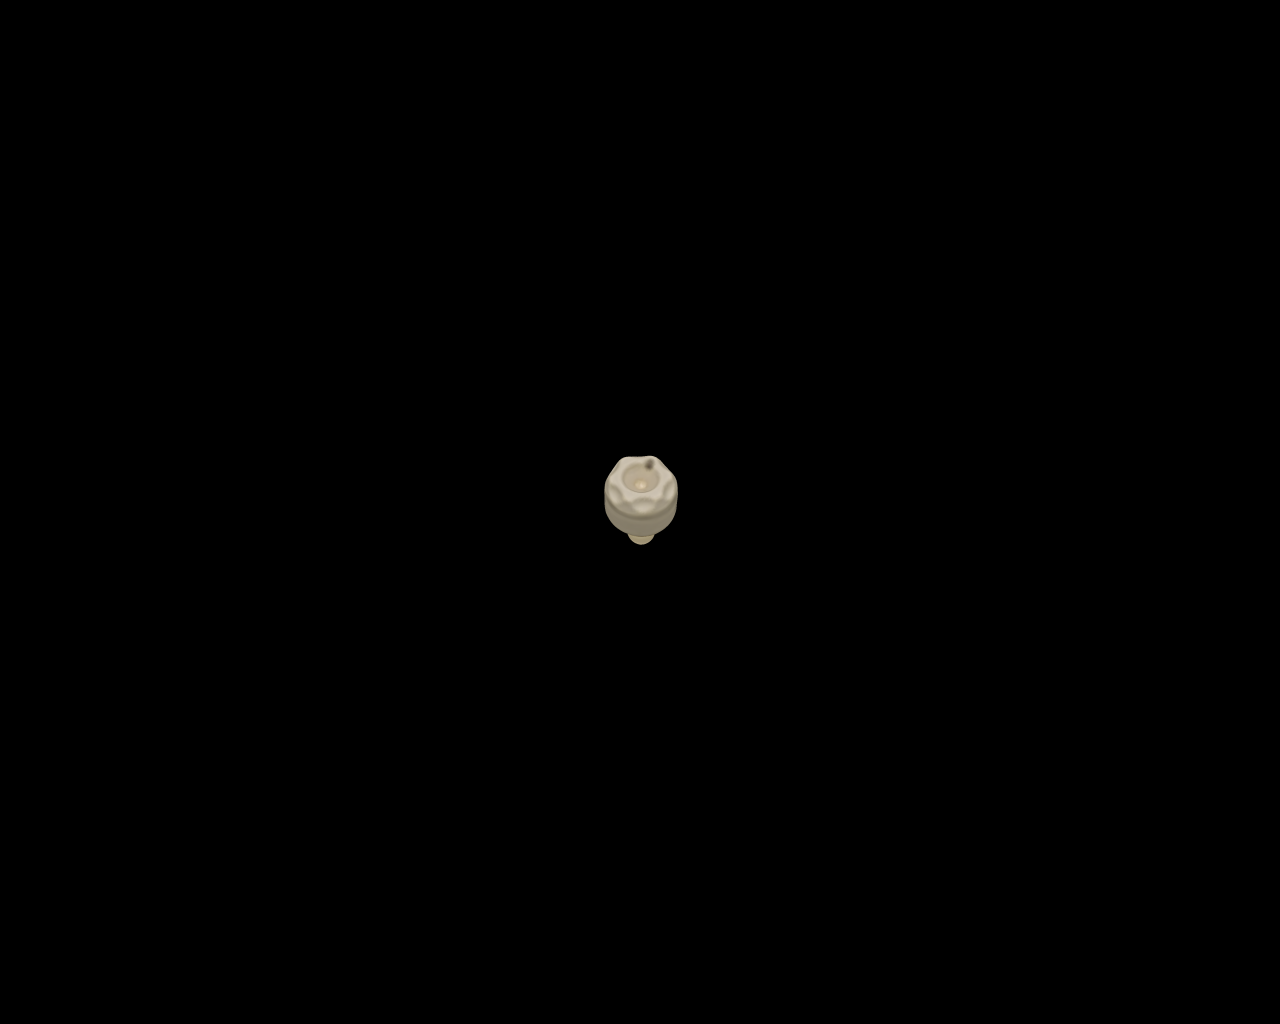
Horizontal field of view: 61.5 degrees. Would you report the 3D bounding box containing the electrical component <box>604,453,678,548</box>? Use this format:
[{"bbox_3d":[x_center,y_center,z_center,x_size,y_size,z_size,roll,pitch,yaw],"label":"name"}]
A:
[{"bbox_3d":[0.001,-0.003,0.650,0.043,0.043,0.062,0,-37,0],"label":"electrical component"}]
